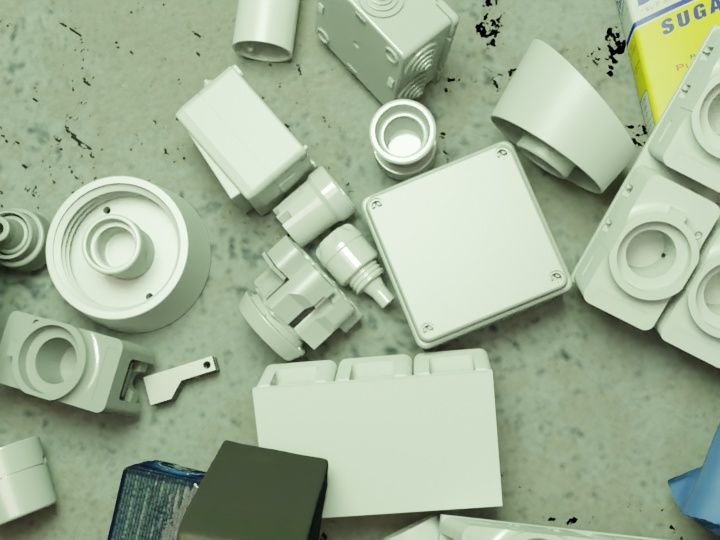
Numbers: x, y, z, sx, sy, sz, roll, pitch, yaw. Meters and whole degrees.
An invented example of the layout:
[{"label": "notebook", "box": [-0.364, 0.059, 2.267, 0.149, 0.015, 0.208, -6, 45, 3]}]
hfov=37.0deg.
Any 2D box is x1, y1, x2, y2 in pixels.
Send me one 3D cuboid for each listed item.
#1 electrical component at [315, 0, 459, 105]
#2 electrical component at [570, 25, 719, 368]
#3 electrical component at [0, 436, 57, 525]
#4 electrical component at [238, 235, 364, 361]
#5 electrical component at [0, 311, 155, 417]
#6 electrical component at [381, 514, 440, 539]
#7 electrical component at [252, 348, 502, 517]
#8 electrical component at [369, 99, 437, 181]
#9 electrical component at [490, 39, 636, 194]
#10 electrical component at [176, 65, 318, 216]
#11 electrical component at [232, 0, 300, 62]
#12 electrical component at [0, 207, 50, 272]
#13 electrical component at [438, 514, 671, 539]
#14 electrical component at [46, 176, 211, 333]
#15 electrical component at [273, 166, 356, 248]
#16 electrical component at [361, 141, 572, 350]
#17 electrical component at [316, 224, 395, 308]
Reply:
[{"label": "electrical component", "box": [0.014, -0.166, 0.730, 0.048, 0.099, 0.099, -40, 80, -14]}, {"label": "electrical component", "box": [0.227, -0.044, 0.674, 0.105, 0.060, 0.186, 26, 104, -3]}, {"label": "electrical component", "box": [-0.236, 0.144, 0.727, 0.055, 0.055, 0.047, -22, 84, 1]}, {"label": "electrical component", "box": [-0.044, 0.023, 0.723, 0.057, 0.058, 0.078, -43, 122, 2]}, {"label": "electrical component", "box": [-0.195, 0.063, 0.725, 0.089, 0.056, 0.050, 13, 83, 18]}, {"label": "electrical component", "box": [0.064, 0.195, 0.699, 0.079, 0.043, 0.077, -26, 81, 0]}, {"label": "electrical component", "box": [0.013, 0.105, 0.700, 0.150, 0.061, 0.089, -5, 101, 4]}, {"label": "electrical component", "box": [0.030, -0.088, 0.738, 0.045, 0.055, 0.045, -1, 81, 5]}, {"label": "electrical component", "box": [0.137, -0.098, 0.711, 0.099, 0.099, 0.064, 35, 92, 9]}, {"label": "electrical component", "box": [-0.084, -0.091, 0.745, 0.061, 0.061, 0.096, -41, 81, -2]}, {"label": "electrical component", "box": [-0.064, -0.194, 0.768, 0.043, 0.043, 0.081, 6, 82, 6]}, {"label": "electrical component", "box": [-0.240, -0.023, 0.747, 0.043, 0.062, 0.043, -1, 82, 5]}, {"label": "electrical component", "box": [0.140, 0.215, 0.656, 0.186, 0.060, 0.105, 9, 82, -10]}, {"label": "electrical component", "box": [-0.162, -0.013, 0.740, 0.108, 0.060, 0.108, -1, 81, 5]}, {"label": "electrical component", "box": [-0.032, -0.043, 0.745, 0.046, 0.040, 0.040, -38, 80, 3]}, {"label": "electrical component", "box": [0.071, -0.014, 0.723, 0.109, 0.056, 0.108, -22, 80, 1]}, {"label": "electrical component", "box": [0.000, 0.000, 0.738, 0.035, 0.035, 0.061, -41, 82, -2]}]
